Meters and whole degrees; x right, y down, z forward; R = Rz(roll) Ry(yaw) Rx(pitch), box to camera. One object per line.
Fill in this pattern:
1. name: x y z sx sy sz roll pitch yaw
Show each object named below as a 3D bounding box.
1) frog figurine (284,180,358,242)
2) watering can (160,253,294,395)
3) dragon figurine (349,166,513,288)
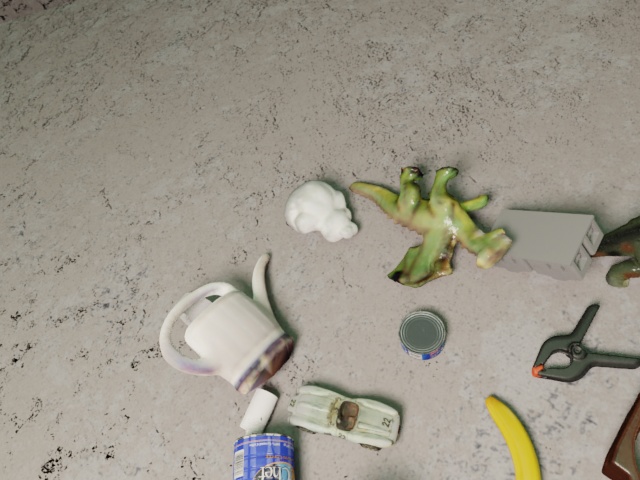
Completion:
1. frog figurine: 0.003 -0.057 1.135 0.139 0.120 0.161 -24 38 -27
2. watering can: -0.142 0.155 1.001 0.226 0.102 0.353 39 40 12
3. dragon figurine: 0.201 -0.021 1.068 0.410 0.120 0.247 2 61 39
